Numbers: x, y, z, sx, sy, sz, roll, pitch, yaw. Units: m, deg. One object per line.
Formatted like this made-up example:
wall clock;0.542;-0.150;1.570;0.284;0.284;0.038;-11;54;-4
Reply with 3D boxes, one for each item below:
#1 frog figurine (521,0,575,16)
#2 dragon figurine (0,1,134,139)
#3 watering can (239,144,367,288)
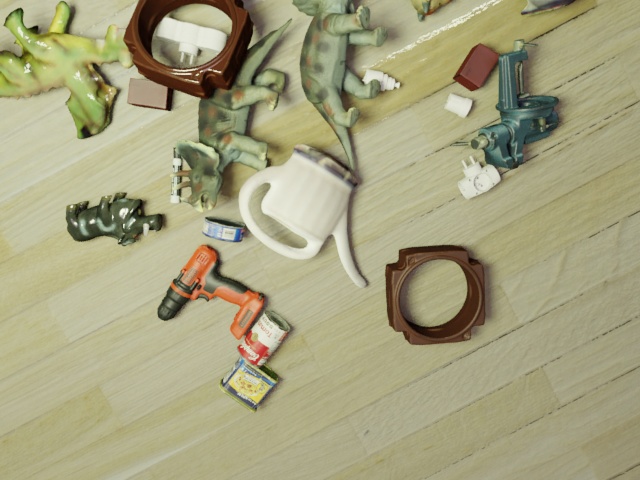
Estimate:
frog figurine;0.453;-0.540;1.021;0.137;0.125;0.157;-13;111;18
dragon figurine;-0.525;-0.304;1.011;0.407;0.124;0.241;-34;105;16
watering can;0.003;-0.053;1.061;0.345;0.105;0.225;31;87;-25
